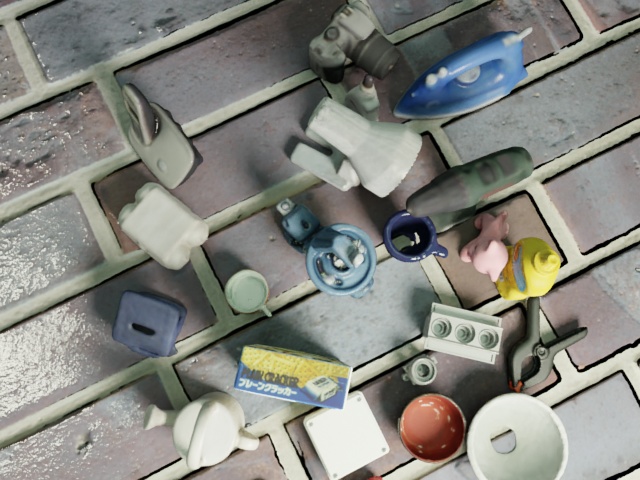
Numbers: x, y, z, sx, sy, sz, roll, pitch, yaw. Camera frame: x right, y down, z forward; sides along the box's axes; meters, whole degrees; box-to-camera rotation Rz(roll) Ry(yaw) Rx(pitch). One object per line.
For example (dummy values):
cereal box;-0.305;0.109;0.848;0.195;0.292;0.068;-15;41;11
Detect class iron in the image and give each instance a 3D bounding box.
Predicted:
iron;0.256;-0.301;1.029;0.258;0.141;0.118;-26;82;-6

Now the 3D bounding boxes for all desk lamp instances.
desk lamp;0.053;-0.152;0.961;0.203;0.213;0.118;28;81;3

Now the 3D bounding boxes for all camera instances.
camera;0.069;-0.353;1.053;0.137;0.101;0.143;40;81;5

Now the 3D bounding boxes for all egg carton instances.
egg carton;-0.274;-0.024;1.001;0.150;0.069;0.107;38;81;5

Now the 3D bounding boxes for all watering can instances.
watering can;-0.184;0.296;0.886;0.173;0.194;0.101;-6;80;-3

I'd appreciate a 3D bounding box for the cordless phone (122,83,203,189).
cordless phone;-0.277;-0.177;0.969;0.094;0.185;0.147;-41;84;-8

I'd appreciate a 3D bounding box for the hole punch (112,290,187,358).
hole punch;-0.287;0.143;0.961;0.108;0.091;0.101;18;80;2

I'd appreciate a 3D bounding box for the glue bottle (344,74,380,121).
glue bottle;0.077;-0.244;0.998;0.037;0.173;0.078;-30;82;-6

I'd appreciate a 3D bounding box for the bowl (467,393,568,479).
bowl;0.318;0.338;0.956;0.167;0.074;0.167;0;80;-2

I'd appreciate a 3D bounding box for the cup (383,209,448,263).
cup;0.162;0.005;0.998;0.117;0.095;0.092;25;80;3

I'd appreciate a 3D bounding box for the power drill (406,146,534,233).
power drill;0.232;-0.076;0.956;0.229;0.208;0.075;-26;82;-6

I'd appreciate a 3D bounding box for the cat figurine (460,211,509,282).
cat figurine;0.295;0.008;0.990;0.067;0.118;0.128;24;80;3

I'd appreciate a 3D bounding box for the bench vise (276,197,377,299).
bench vise;0.003;0.014;0.928;0.207;0.219;0.121;26;81;3

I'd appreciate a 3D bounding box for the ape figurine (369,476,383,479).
ape figurine;0.092;0.427;0.924;0.076;0.092;0.078;4;80;-1
